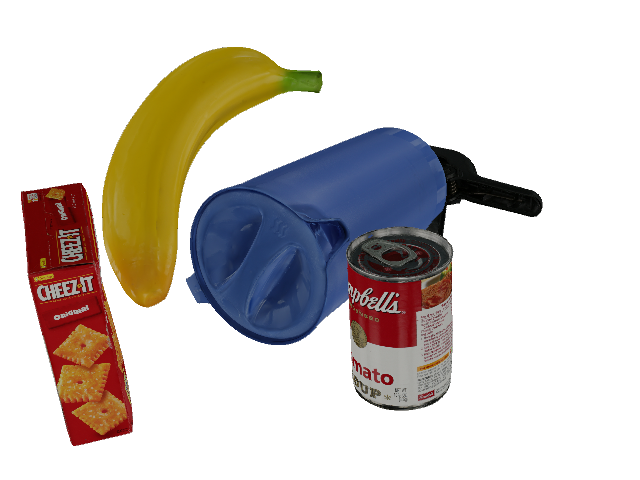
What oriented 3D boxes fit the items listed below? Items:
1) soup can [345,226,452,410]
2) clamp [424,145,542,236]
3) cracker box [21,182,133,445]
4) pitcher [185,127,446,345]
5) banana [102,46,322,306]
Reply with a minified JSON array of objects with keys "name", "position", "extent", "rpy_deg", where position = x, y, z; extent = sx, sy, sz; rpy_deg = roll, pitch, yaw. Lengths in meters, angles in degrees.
[{"name":"soup can","position":[0.052,0.051,0.698],"extent":[0.068,0.102,0.068],"rpy_deg":[-3,28,1]},{"name":"clamp","position":[0.136,-0.053,1.045],"extent":[0.120,0.039,0.171],"rpy_deg":[-7,34,-12]},{"name":"cracker box","position":[-0.247,0.073,1.086],"extent":[0.072,0.214,0.164],"rpy_deg":[-11,34,-12]},{"name":"pitcher","position":[0.002,-0.014,0.928],"extent":[0.149,0.145,0.242],"rpy_deg":[26,32,23]},{"name":"banana","position":[-0.065,-0.047,0.531],"extent":[0.070,0.037,0.197],"rpy_deg":[17,46,15]}]
